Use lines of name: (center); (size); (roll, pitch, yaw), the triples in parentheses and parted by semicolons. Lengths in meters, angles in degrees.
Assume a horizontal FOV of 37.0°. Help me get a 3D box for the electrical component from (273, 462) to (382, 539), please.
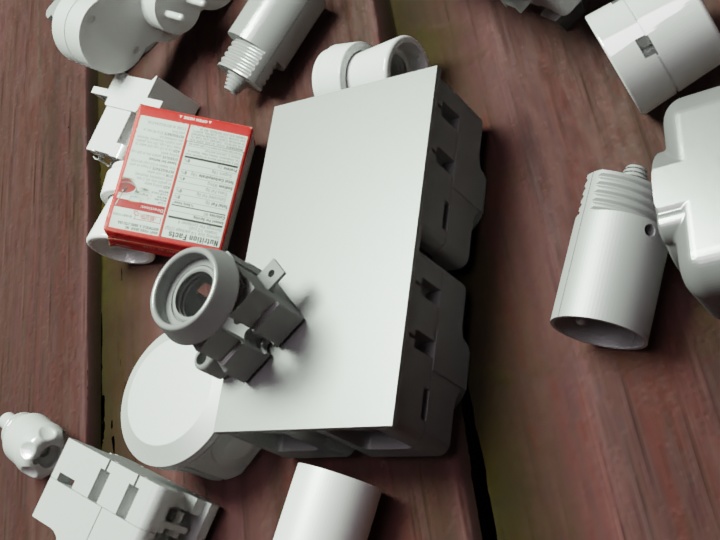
electrical component: (-0.022, 0.137, 0.513); (0.043, 0.043, 0.081); (6, 72, 39)

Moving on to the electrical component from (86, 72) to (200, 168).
electrical component: (-0.150, -0.097, 0.732); (0.081, 0.042, 0.063); (19, 80, 42)

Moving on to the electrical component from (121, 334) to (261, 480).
electrical component: (-0.088, 0.073, 0.590); (0.080, 0.051, 0.080); (-17, 58, 30)

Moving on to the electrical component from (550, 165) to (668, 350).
electrical component: (0.116, -0.009, 0.484); (0.043, 0.043, 0.081); (4, 70, 38)

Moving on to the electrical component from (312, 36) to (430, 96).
electrical component: (0.006, -0.109, 0.618); (0.055, 0.045, 0.045); (2, 69, 38)

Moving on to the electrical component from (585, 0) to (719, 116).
electrical component: (0.141, -0.109, 0.511); (0.047, 0.055, 0.055); (-30, 52, 17)

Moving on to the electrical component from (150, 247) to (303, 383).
electrical component: (-0.066, 0.018, 0.515); (0.066, 0.055, 0.048); (-47, 48, 8)

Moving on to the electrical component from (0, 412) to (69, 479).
electrical component: (-0.209, 0.106, 0.677); (0.061, 0.035, 0.035); (22, 82, 44)

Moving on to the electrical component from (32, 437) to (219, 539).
electrical component: (-0.131, 0.136, 0.591); (0.089, 0.050, 0.055); (14, 76, 41)

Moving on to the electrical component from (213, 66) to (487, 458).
electrical component: (0.000, 0.000, 0.556); (0.105, 0.060, 0.186); (-8, 63, 34)

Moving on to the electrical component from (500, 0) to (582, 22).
electrical component: (0.077, -0.180, 0.572); (0.078, 0.063, 0.121); (-48, 33, 4)

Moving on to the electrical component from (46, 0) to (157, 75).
electrical component: (-0.176, -0.196, 0.793); (0.089, 0.056, 0.050); (-44, 49, 10)

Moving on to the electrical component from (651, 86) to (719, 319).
electrical component: (0.162, -0.030, 0.454); (0.059, 0.054, 0.095); (-15, 59, 31)

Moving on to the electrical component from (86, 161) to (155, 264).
electrical component: (-0.148, -0.037, 0.698); (0.045, 0.045, 0.055); (-4, 65, 36)

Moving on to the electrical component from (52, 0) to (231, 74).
electrical component: (-0.133, -0.181, 0.728); (0.138, 0.052, 0.074); (-41, 43, -25)

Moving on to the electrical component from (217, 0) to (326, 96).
electrical component: (-0.061, -0.148, 0.690); (0.043, 0.043, 0.081); (31, 88, 42)
